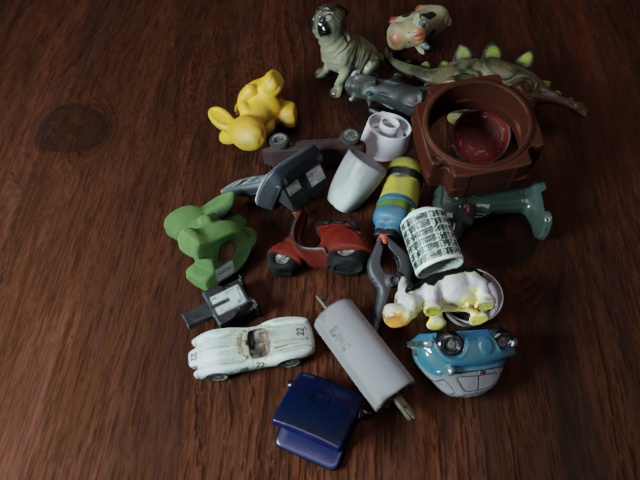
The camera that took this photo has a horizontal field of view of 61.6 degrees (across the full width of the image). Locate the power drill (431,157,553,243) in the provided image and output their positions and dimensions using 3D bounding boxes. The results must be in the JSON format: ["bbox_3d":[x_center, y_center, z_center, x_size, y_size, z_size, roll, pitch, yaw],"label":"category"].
[{"bbox_3d":[0.303,-0.042,0.974,0.207,0.085,0.232,0,60,10],"label":"power drill"}]

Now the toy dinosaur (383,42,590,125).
[{"bbox_3d":[0.329,-0.335,1.141,0.472,0.104,0.198,20,53,19],"label":"toy dinosaur"}]

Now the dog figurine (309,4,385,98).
[{"bbox_3d":[0.066,-0.424,1.149,0.172,0.190,0.121,-34,63,-20],"label":"dog figurine"}]

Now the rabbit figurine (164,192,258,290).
[{"bbox_3d":[-0.203,-0.021,0.951,0.159,0.121,0.170,-39,50,-25],"label":"rabbit figurine"}]

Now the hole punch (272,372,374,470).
[{"bbox_3d":[-0.002,0.255,0.785,0.142,0.092,0.116,16,56,16],"label":"hole punch"}]

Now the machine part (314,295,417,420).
[{"bbox_3d":[0.067,0.176,0.835,0.079,0.079,0.243,-30,63,-16],"label":"machine part"}]

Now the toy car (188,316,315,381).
[{"bbox_3d":[-0.109,0.171,0.856,0.202,0.056,0.073,-10,58,-5],"label":"toy car"}]

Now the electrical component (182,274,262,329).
[{"bbox_3d":[-0.165,0.117,0.897,0.119,0.047,0.075,-30,61,-16],"label":"electrical component"}]

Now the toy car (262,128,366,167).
[{"bbox_3d":[-0.011,-0.175,1.054,0.202,0.089,0.053,-3,59,2],"label":"toy car"}]

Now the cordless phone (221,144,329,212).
[{"bbox_3d":[-0.090,-0.113,1.018,0.184,0.088,0.146,1,31,43],"label":"cordless phone"}]

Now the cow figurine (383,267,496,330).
[{"bbox_3d":[0.178,0.085,0.838,0.167,0.068,0.098,-6,48,3],"label":"cow figurine"}]

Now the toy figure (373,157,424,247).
[{"bbox_3d":[0.145,-0.070,0.982,0.082,0.089,0.180,20,58,5],"label":"toy figure"}]

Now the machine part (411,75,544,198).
[{"bbox_3d":[0.274,-0.187,0.953,0.201,0.087,0.201,-10,67,2],"label":"machine part"}]

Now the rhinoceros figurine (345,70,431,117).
[{"bbox_3d":[0.140,-0.301,1.116,0.191,0.073,0.112,28,38,30],"label":"rhinoceros figurine"}]

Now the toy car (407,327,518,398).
[{"bbox_3d":[0.218,0.187,0.821,0.162,0.109,0.103,0,81,-12],"label":"toy car"}]

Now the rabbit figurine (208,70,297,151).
[{"bbox_3d":[-0.140,-0.244,1.073,0.162,0.121,0.173,-4,47,14],"label":"rabbit figurine"}]

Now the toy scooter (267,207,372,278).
[{"bbox_3d":[-0.002,-0.003,0.955,0.184,0.075,0.135,-3,56,5],"label":"toy scooter"}]

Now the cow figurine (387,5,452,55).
[{"bbox_3d":[0.218,-0.464,1.186,0.195,0.085,0.127,-34,34,-33],"label":"cow figurine"}]

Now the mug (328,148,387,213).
[{"bbox_3d":[0.066,-0.106,1.007,0.081,0.109,0.107,42,110,18],"label":"mug"}]
